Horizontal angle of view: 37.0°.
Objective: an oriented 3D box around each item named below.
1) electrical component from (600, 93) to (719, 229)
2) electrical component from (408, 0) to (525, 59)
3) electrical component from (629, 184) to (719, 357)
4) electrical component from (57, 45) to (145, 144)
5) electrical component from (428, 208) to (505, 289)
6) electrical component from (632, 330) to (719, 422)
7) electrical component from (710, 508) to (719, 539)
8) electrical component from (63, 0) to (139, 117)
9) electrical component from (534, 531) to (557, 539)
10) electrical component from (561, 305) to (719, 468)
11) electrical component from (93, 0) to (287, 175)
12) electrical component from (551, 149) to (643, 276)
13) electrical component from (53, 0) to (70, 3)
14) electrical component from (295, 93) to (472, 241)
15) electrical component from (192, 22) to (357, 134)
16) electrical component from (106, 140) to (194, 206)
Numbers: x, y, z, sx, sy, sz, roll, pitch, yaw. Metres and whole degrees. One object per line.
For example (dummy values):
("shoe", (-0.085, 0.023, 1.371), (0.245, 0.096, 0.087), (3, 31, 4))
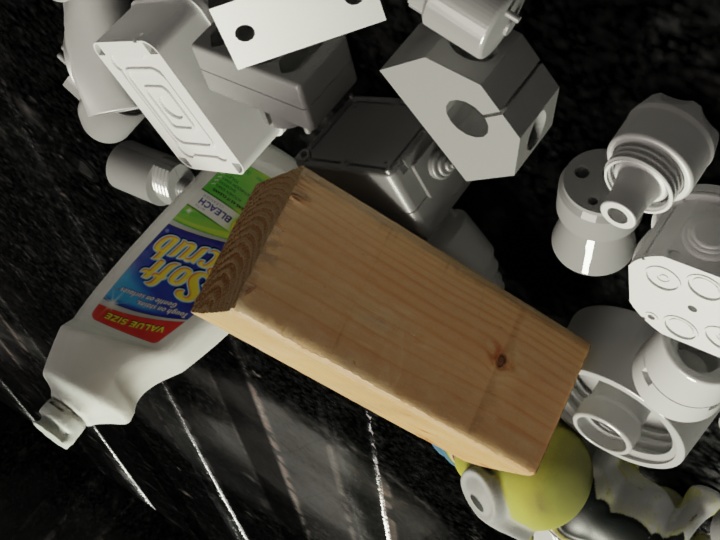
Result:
("electrical component", (0.132, -0.046, 0.489), (0.043, 0.062, 0.043), (31, 156, 16))
("electrical component", (0.040, -0.130, 0.494), (0.078, 0.040, 0.040), (35, 157, 10))
("electrical component", (0.174, 0.001, 0.528), (0.080, 0.051, 0.080), (31, 156, 16))
("electrical component", (-0.198, -0.140, 0.818), (0.079, 0.044, 0.077), (44, 157, -12))
("electrical component", (0.069, -0.003, 0.688), (0.078, 0.040, 0.040), (49, 155, -25))
("electrical component", (0.187, 0.051, 0.602), (0.055, 0.055, 0.047), (33, 153, 13))
("electrical component", (0.275, 0.174, 0.714), (0.043, 0.043, 0.081), (39, 157, -2))
("electrical component", (-0.169, -0.148, 0.743), (0.079, 0.044, 0.077), (-58, -42, -78))
("electrical component", (0.175, 0.192, 0.849), (0.051, 0.080, 0.080), (20, 151, 47))
("electrical component", (0.166, 0.080, 0.676), (0.108, 0.060, 0.108), (31, 156, 16))
("electrical component", (-0.106, -0.123, 0.699), (0.078, 0.057, 0.113), (11, 145, 47))
("electrical component", (0.123, -0.029, 0.555), (0.045, 0.045, 0.055), (29, 155, 21))
("electrical component", (-0.179, -0.202, 0.659), (0.078, 0.057, 0.058), (38, 157, 0))
("electrical component", (0.023, -0.058, 0.626), (0.096, 0.061, 0.061), (13, 147, 45))
("electrical component", (-0.047, -0.111, 0.647), (0.083, 0.047, 0.075), (25, 154, 28))
("electrical component", (-0.168, -0.077, 0.894), (0.081, 0.043, 0.043), (22, 152, 33))
